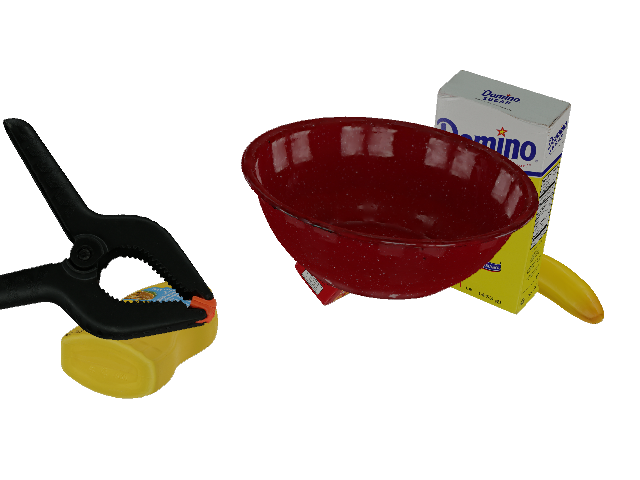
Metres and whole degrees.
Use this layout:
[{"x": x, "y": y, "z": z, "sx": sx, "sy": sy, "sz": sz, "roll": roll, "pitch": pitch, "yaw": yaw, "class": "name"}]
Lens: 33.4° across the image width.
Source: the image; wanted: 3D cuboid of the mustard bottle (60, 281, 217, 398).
[{"x": -0.150, "y": 0.080, "z": 0.987, "sx": 0.096, "sy": 0.058, "sz": 0.191, "roll": 10, "pitch": 20, "yaw": 19, "class": "mustard bottle"}]

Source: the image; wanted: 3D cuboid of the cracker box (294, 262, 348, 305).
[{"x": 0.085, "y": -0.032, "z": 1.248, "sx": 0.163, "sy": 0.072, "sz": 0.214, "roll": -22, "pitch": -23, "yaw": -49, "class": "cracker box"}]

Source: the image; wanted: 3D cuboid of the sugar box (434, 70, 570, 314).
[{"x": 0.131, "y": -0.035, "z": 0.825, "sx": 0.093, "sy": 0.176, "sz": 0.048, "roll": 22, "pitch": 44, "yaw": 26, "class": "sugar box"}]

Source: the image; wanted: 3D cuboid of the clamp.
[{"x": -0.173, "y": 0.005, "z": 0.779, "sx": 0.210, "sy": 0.164, "sz": 0.036, "roll": 15, "pitch": -19, "yaw": -2, "class": "clamp"}]

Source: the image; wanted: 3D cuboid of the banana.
[{"x": 0.192, "y": 0.033, "z": 1.060, "sx": 0.198, "sy": 0.069, "sz": 0.037, "roll": 14, "pitch": -33, "yaw": 26, "class": "banana"}]

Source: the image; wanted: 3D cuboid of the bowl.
[{"x": 0.035, "y": -0.014, "z": 0.588, "sx": 0.162, "sy": 0.055, "sz": 0.162, "roll": 6, "pitch": 27, "yaw": -3, "class": "bowl"}]
